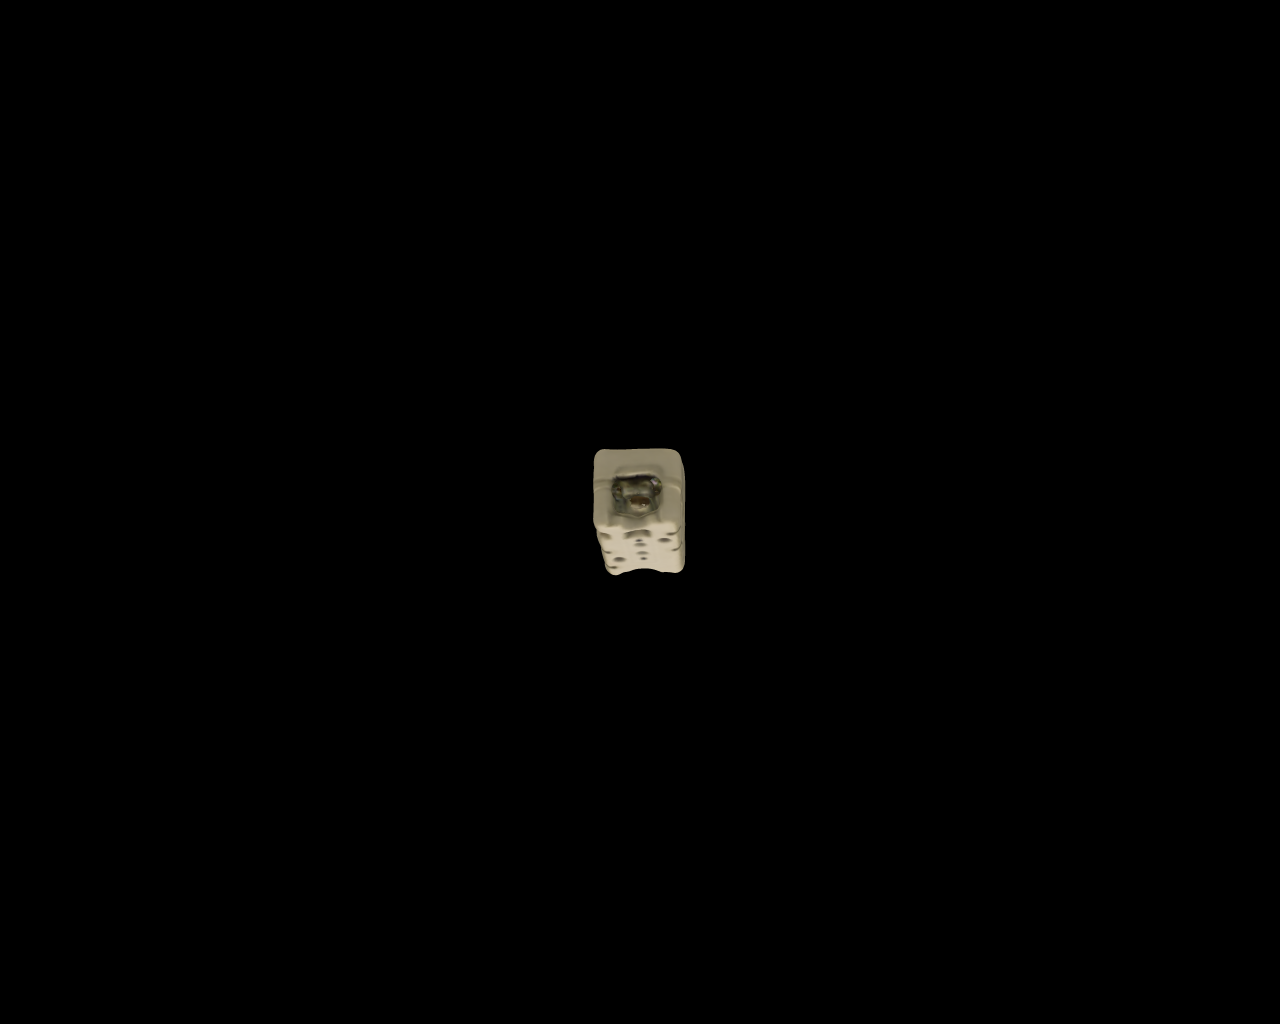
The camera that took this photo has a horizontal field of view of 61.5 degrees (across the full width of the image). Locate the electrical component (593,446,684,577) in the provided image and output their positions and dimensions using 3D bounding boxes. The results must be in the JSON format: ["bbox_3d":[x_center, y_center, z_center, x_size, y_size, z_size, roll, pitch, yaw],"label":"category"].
[{"bbox_3d":[0.001,-0.003,0.650,0.050,0.056,0.089,-1,-23,3],"label":"electrical component"}]
